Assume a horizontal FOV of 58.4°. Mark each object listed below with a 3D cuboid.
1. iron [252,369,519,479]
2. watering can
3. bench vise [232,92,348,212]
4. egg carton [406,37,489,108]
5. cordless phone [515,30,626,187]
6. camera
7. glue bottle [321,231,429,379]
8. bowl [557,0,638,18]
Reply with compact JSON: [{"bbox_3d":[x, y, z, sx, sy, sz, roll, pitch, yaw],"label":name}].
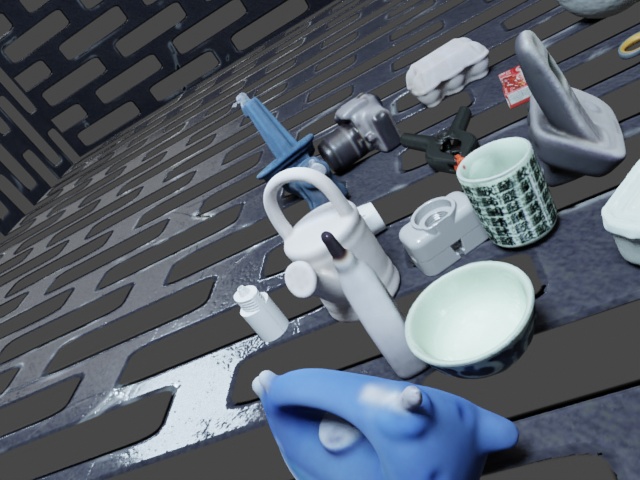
[{"bbox_3d":[0.017,0.152,0.473,0.257,0.142,0.119,-5,40,45],"label":"iron"},{"bbox_3d":[0.008,0.002,0.667,0.101,0.194,0.172,-30,28,10],"label":"watering can"},{"bbox_3d":[-0.046,-0.154,0.950,0.206,0.220,0.122,5,47,52],"label":"bench vise"},{"bbox_3d":[0.233,-0.311,1.053,0.150,0.069,0.107,-31,27,8],"label":"egg carton"},{"bbox_3d":[0.273,-0.170,0.654,0.094,0.185,0.147,-20,31,28],"label":"cordless phone"},{"bbox_3d":[0.055,-0.196,1.034,0.137,0.101,0.143,-36,27,-2],"label":"camera"},{"bbox_3d":[0.048,0.056,0.558,0.037,0.173,0.078,-31,27,7],"label":"glue bottle"},{"bbox_3d":[0.476,-0.416,0.942,0.167,0.075,0.167,-27,28,16],"label":"bowl"}]
